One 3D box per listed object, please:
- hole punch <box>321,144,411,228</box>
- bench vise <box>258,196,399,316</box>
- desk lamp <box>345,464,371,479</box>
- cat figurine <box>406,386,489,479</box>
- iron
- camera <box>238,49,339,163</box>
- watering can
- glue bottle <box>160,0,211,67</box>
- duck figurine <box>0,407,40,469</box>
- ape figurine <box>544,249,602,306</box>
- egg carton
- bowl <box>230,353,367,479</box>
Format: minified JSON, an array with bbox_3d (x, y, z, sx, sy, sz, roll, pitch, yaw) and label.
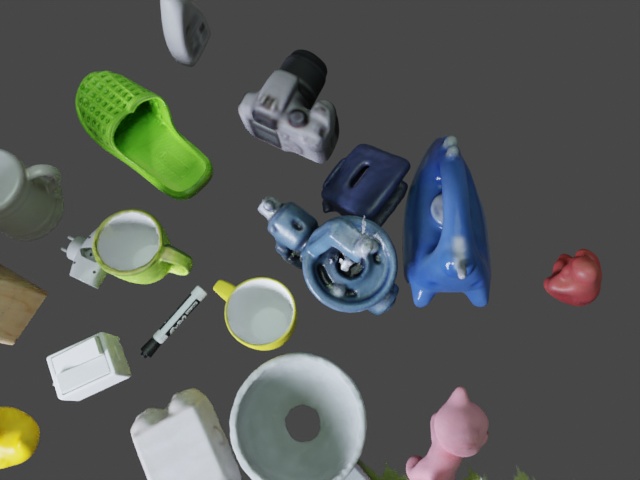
[{"bbox_3d":[0.060,-0.076,0.794,0.101,0.091,0.109,34,78,13],"label":"hole punch"},{"bbox_3d":[0.002,0.013,0.704,0.207,0.220,0.121,17,75,9],"label":"bench vise"},{"bbox_3d":[0.061,0.352,0.601,0.118,0.213,0.203,-42,75,-9],"label":"desk lamp"},{"bbox_3d":[0.157,0.243,0.678,0.067,0.118,0.128,26,77,11],"label":"cat figurine"},{"bbox_3d":[0.169,-0.046,0.752,0.118,0.141,0.258,-1,73,4],"label":"iron"},{"bbox_3d":[-0.030,-0.206,0.834,0.143,0.101,0.137,25,76,11],"label":"camera"},{"bbox_3d":[-0.446,-0.068,0.770,0.173,0.194,0.101,-38,74,-8],"label":"watering can"},{"bbox_3d":[-0.210,-0.336,0.847,0.037,0.173,0.078,22,76,10],"label":"glue bottle"},{"bbox_3d":[-0.421,0.252,0.728,0.104,0.086,0.077,6,74,6],"label":"duck figurine"},{"bbox_3d":[0.333,0.045,0.740,0.078,0.092,0.076,-21,73,-2],"label":"ape figurine"},{"bbox_3d":[-0.166,0.270,0.716,0.107,0.069,0.150,-29,74,-5],"label":"egg carton"},{"bbox_3d":[-0.024,0.229,0.716,0.167,0.075,0.167,-1,73,3],"label":"bowl"}]
